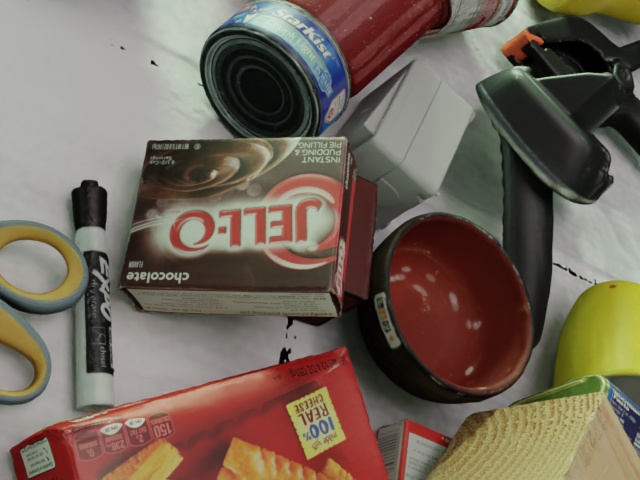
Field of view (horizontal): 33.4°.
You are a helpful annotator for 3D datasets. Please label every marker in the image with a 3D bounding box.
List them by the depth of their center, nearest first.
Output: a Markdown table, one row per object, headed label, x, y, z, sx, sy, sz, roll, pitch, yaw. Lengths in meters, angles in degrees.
| label | x | y | z | sx | sy | sz | roll | pitch | yaw |
| --- | --- | --- | --- | --- | --- | --- | --- | --- | --- |
| marker | -0.115 | 0.026 | 0.540 | 0.020 | 0.020 | 0.121 | 8 | 66 | -33 |

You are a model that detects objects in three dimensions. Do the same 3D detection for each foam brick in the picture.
| label | x | y | z | sx | sy | sz | roll | pitch | yaw |
| --- | --- | --- | --- | --- | --- | --- | --- | --- | --- |
| foam brick | -0.004 | 0.001 | 0.610 | 0.051 | 0.053 | 0.078 | 22 | 58 | -26 |

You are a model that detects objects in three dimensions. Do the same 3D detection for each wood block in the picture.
| label | x | y | z | sx | sy | sz | roll | pitch | yaw |
| --- | --- | --- | --- | --- | --- | --- | --- | --- | --- |
| wood block | 0.146 | 0.195 | 0.574 | 0.206 | 0.091 | 0.090 | 60 | 41 | -14 |

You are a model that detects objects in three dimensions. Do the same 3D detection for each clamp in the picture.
| label | x | y | z | sx | sy | sz | roll | pitch | yaw |
| --- | --- | --- | --- | --- | --- | --- | --- | --- | --- |
| clamp | 0.232 | -0.114 | 0.841 | 0.209 | 0.036 | 0.164 | 9 | 63 | -34 |

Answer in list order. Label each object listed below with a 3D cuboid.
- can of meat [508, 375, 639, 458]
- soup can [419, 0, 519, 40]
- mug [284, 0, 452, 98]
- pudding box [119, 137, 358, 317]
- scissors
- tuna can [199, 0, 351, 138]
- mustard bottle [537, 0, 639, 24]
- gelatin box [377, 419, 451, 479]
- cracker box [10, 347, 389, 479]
| label | x | y | z | sx | sy | sz | roll | pitch | yaw |
| --- | --- | --- | --- | --- | --- | --- | --- | --- | --- |
| can of meat | 0.160 | 0.133 | 0.637 | 0.084 | 0.102 | 0.057 | 41 | 52 | -11 |
| soup can | 0.083 | -0.176 | 0.742 | 0.102 | 0.069 | 0.068 | -19 | 82 | -39 |
| mug | 0.019 | -0.136 | 0.656 | 0.081 | 0.117 | 0.093 | -43 | 75 | -11 |
| pudding box | -0.040 | -0.007 | 0.557 | 0.113 | 0.039 | 0.090 | -1 | 60 | 13 |
| scissors | -0.191 | -0.009 | 0.497 | 0.201 | 0.016 | 0.096 | 47 | 62 | -8 |
| tuna can | -0.027 | -0.093 | 0.614 | 0.086 | 0.086 | 0.033 | 48 | 52 | -8 |
| mustard bottle | 0.250 | -0.227 | 0.891 | 0.191 | 0.058 | 0.096 | -2 | 63 | -36 |
| gelatin box | 0.063 | 0.156 | 0.603 | 0.073 | 0.030 | 0.089 | 26 | 57 | -26 |
| cracker box | -0.032 | 0.172 | 0.499 | 0.163 | 0.072 | 0.214 | -10 | 77 | -38 |
